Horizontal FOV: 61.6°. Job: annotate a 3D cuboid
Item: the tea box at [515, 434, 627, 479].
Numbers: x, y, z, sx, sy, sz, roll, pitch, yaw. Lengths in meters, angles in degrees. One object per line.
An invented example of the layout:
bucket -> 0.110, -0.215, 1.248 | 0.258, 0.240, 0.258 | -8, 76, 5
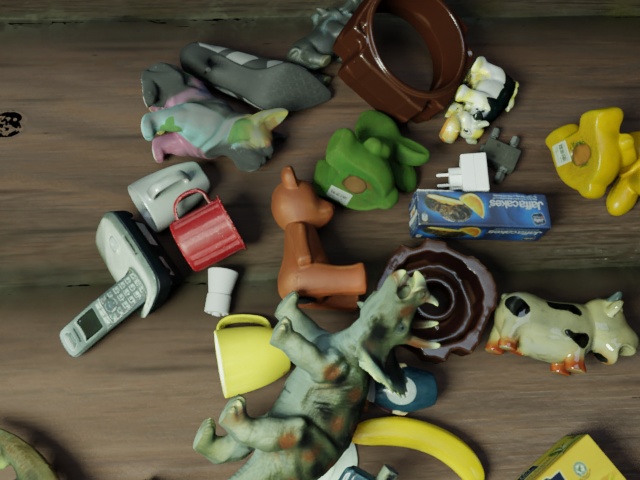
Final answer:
tea box -> 0.297, 0.334, 0.672 | 0.170, 0.068, 0.098 | -35, 75, -14

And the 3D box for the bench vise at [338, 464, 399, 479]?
bench vise -> 0.001, 0.354, 0.614 | 0.224, 0.129, 0.240 | 32, 88, 2

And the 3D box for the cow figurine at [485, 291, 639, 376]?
cow figurine -> 0.344, 0.122, 0.753 | 0.195, 0.085, 0.127 | 15, 74, 4

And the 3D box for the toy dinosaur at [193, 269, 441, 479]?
toy dinosaur -> -0.013, 0.203, 0.634 | 0.192, 0.131, 0.404 | 33, 84, -6

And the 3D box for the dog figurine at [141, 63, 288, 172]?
dog figurine -> -0.161, -0.194, 0.847 | 0.219, 0.108, 0.191 | -4, 66, -9

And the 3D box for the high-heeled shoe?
high-heeled shoe -> -0.112, -0.278, 0.918 | 0.249, 0.086, 0.145 | 9, 21, -24

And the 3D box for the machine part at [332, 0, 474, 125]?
machine part -> 0.139, -0.307, 0.872 | 0.201, 0.087, 0.201 | 37, 71, -16

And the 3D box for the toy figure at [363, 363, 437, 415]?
toy figure -> 0.077, 0.198, 0.724 | 0.155, 0.057, 0.064 | 0, 50, 0

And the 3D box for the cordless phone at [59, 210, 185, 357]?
cordless phone -> -0.302, 0.063, 0.756 | 0.184, 0.088, 0.147 | -39, 74, 1

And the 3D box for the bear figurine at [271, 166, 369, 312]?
bear figurine -> -0.006, -0.003, 0.771 | 0.132, 0.120, 0.196 | 2, 63, -5

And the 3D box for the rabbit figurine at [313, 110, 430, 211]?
rabbit figurine -> 0.087, -0.137, 0.830 | 0.159, 0.121, 0.170 | 21, 54, 2

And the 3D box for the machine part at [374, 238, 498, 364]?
machine part -> 0.161, 0.087, 0.772 | 0.179, 0.056, 0.179 | 0, 69, -1

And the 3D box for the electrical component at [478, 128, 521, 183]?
electrical component -> 0.293, -0.139, 0.885 | 0.063, 0.021, 0.094 | 25, 70, 8

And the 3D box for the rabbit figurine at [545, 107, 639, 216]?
rabbit figurine -> 0.473, -0.128, 0.844 | 0.173, 0.122, 0.162 | -9, 71, -26

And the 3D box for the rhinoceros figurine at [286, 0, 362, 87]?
rhinoceros figurine -> 0.021, -0.353, 0.937 | 0.112, 0.073, 0.190 | 35, 71, 18

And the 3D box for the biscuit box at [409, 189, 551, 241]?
biscuit box -> 0.241, -0.036, 0.820 | 0.203, 0.062, 0.059 | 1, 69, -1

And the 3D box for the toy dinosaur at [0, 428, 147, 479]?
toy dinosaur -> -0.269, 0.375, 0.616 | 0.198, 0.105, 0.472 | -35, 69, -11

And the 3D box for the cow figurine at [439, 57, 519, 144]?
cow figurine -> 0.264, -0.216, 0.893 | 0.098, 0.068, 0.167 | 28, 71, 2

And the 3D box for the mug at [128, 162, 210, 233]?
mug -> -0.219, -0.076, 0.798 | 0.107, 0.109, 0.081 | -36, 82, -24
